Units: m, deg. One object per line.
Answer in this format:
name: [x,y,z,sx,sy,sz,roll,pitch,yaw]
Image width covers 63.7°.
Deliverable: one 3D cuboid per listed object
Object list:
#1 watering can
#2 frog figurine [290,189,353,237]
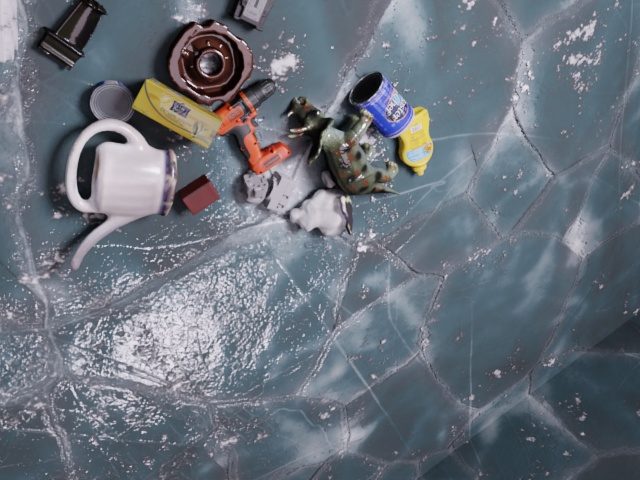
watering can: [-0.429,-0.090,1.115,0.224,0.106,0.342,3,115,-28]
frog figurine: [0.004,-0.069,1.372,0.159,0.126,0.134,-5,136,17]
